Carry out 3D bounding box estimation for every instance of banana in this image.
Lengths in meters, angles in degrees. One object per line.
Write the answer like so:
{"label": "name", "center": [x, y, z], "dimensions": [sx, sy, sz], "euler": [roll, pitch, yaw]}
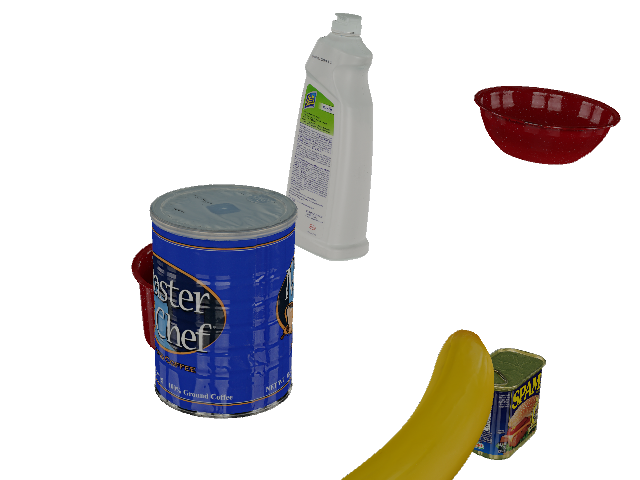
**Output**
{"label": "banana", "center": [0.046, 0.106, 0.564], "dimensions": [0.070, 0.037, 0.197], "euler": [19, 40, 37]}

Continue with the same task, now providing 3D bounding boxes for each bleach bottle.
{"label": "bleach bottle", "center": [0.018, -0.112, 1.134], "dimensions": [0.067, 0.251, 0.103], "euler": [-10, 26, -42]}

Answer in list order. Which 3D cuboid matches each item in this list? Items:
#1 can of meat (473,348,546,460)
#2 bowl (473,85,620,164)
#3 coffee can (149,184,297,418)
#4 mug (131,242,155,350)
{"label": "can of meat", "center": [0.191, 0.170, 1.113], "dimensions": [0.058, 0.084, 0.101], "euler": [13, 20, 33]}
{"label": "bowl", "center": [0.248, -0.126, 1.194], "dimensions": [0.162, 0.055, 0.162], "euler": [5, 24, -2]}
{"label": "coffee can", "center": [-0.069, 0.041, 0.766], "dimensions": [0.103, 0.140, 0.103], "euler": [2, 20, -1]}
{"label": "mug", "center": [-0.117, 0.060, 0.970], "dimensions": [0.093, 0.081, 0.117], "euler": [-17, 37, -25]}
